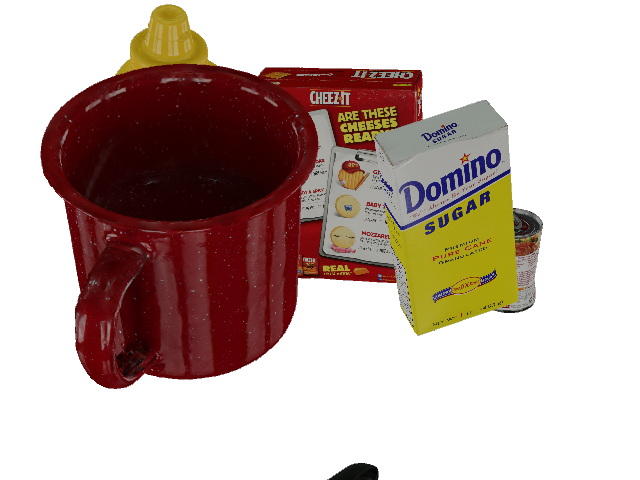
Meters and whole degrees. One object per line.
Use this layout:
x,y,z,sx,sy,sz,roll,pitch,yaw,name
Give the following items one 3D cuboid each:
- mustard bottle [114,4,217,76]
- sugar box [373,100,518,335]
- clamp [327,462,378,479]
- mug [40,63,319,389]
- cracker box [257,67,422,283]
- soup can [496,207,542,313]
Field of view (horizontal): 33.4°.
-0.087,-0.050,0.614,0.058,0.192,0.096,28,49,18,mustard bottle
0.100,-0.013,0.822,0.093,0.176,0.048,-19,42,-7,sugar box
-0.046,0.198,0.634,0.210,0.036,0.164,-4,28,1,clamp
-0.052,0.003,0.376,0.093,0.081,0.117,13,43,11,mug
0.020,-0.065,1.083,0.164,0.214,0.072,3,29,10,cracker box
0.216,0.023,1.217,0.068,0.102,0.068,-2,30,1,soup can
